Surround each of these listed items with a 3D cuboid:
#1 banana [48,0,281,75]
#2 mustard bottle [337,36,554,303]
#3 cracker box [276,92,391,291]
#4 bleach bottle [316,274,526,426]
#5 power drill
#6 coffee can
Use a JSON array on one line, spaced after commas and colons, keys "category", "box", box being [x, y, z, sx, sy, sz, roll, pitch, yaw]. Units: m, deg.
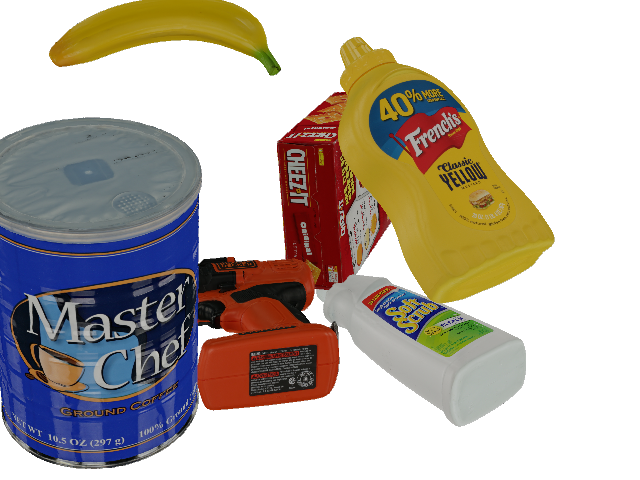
[{"category": "banana", "box": [-0.133, -0.180, 0.923, 0.197, 0.069, 0.037, 1, -33, -3]}, {"category": "mustard bottle", "box": [0.066, -0.056, 0.703, 0.096, 0.192, 0.058, -19, -22, -29]}, {"category": "cracker box", "box": [0.019, -0.061, 1.182, 0.072, 0.164, 0.213, 2, 22, 18]}, {"category": "bleach bottle", "box": [0.078, 0.091, 1.053, 0.102, 0.068, 0.251, -23, 31, -32]}, {"category": "power drill", "box": [-0.076, 0.064, 0.827, 0.184, 0.057, 0.188, -7, 21, -16]}, {"category": "coffee can", "box": [-0.110, 0.025, 0.522, 0.103, 0.140, 0.103, 3, 34, -2]}]
